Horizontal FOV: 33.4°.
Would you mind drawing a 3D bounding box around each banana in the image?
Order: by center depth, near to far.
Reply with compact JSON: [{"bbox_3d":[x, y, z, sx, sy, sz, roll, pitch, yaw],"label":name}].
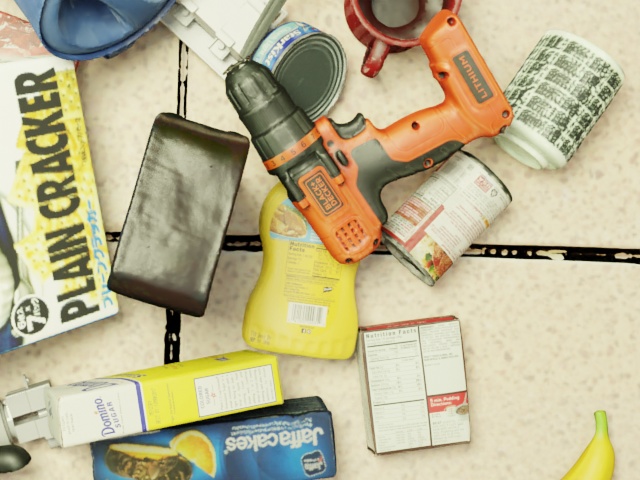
[{"bbox_3d":[0.191,0.234,0.946,0.197,0.037,0.070,-35,76,-6],"label":"banana"}]

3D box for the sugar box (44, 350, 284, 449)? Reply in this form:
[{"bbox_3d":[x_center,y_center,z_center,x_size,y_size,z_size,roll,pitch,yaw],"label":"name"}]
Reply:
[{"bbox_3d":[-0.127,0.124,0.858,0.176,0.093,0.048,-6,89,-20],"label":"sugar box"}]

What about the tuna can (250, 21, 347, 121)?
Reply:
[{"bbox_3d":[-0.020,-0.137,0.888,0.034,0.086,0.086,35,86,37],"label":"tuna can"}]

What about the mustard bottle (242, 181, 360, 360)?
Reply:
[{"bbox_3d":[-0.006,0.001,0.904,0.096,0.058,0.191,9,90,-9],"label":"mustard bottle"}]

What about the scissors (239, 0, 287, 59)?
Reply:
[{"bbox_3d":[-0.002,-0.229,0.879,0.016,0.096,0.202,25,93,29],"label":"scissors"}]

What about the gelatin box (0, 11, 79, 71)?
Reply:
[{"bbox_3d":[-0.249,-0.146,0.888,0.089,0.030,0.073,17,90,-6],"label":"gelatin box"}]

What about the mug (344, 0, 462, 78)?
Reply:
[{"bbox_3d":[0.061,-0.191,0.896,0.093,0.081,0.117,19,89,-7],"label":"mug"}]

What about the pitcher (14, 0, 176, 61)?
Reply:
[{"bbox_3d":[-0.217,-0.258,0.821,0.243,0.144,0.149,51,118,18],"label":"pitcher"}]

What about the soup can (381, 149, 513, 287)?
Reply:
[{"bbox_3d":[0.106,-0.020,0.912,0.068,0.068,0.102,44,86,-6],"label":"soup can"}]

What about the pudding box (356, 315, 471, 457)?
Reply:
[{"bbox_3d":[0.081,0.126,0.928,0.090,0.039,0.113,-6,90,-6],"label":"pudding box"}]

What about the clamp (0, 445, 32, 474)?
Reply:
[{"bbox_3d":[-0.352,0.214,0.874,0.210,0.036,0.165,17,106,1],"label":"clamp"}]

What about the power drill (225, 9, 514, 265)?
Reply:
[{"bbox_3d":[0.041,-0.099,0.839,0.187,0.057,0.184,-33,105,3],"label":"power drill"}]
